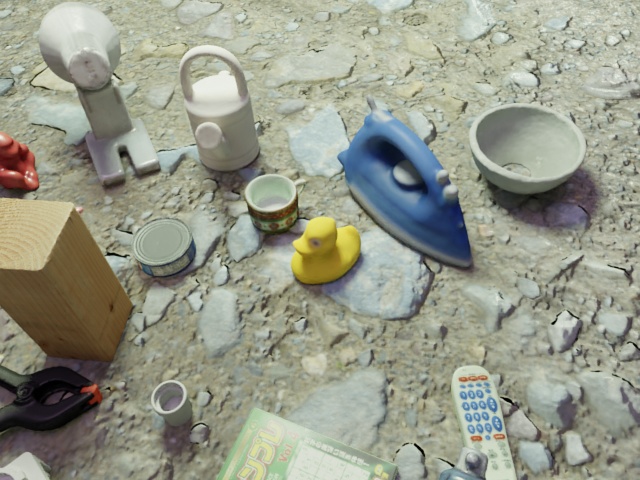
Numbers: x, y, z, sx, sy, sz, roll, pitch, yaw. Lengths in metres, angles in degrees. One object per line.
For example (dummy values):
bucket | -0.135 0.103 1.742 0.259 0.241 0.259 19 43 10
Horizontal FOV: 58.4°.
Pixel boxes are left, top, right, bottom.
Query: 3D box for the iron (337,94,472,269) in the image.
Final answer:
iron | 0.131 -0.087 0.795 0.119 0.141 0.257 -29 56 -18

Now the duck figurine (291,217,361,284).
duck figurine | 0.007 0.003 0.768 0.105 0.086 0.077 -27 56 -17

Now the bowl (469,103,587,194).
bowl | 0.302 -0.125 0.857 0.167 0.075 0.167 -1 52 2

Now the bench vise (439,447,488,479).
bench vise | 0.099 0.267 0.475 0.121 0.220 0.207 0 52 4

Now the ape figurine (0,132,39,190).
ape figurine | -0.483 -0.128 0.891 0.076 0.092 0.078 11 54 11

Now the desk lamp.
desk lamp | -0.341 -0.233 0.888 0.118 0.214 0.202 -23 55 -14

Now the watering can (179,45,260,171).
watering can | -0.151 -0.200 0.864 0.101 0.194 0.172 -18 54 -10

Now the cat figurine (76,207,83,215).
cat figurine | -0.371 0.005 0.767 0.128 0.118 0.067 -15 53 -8
